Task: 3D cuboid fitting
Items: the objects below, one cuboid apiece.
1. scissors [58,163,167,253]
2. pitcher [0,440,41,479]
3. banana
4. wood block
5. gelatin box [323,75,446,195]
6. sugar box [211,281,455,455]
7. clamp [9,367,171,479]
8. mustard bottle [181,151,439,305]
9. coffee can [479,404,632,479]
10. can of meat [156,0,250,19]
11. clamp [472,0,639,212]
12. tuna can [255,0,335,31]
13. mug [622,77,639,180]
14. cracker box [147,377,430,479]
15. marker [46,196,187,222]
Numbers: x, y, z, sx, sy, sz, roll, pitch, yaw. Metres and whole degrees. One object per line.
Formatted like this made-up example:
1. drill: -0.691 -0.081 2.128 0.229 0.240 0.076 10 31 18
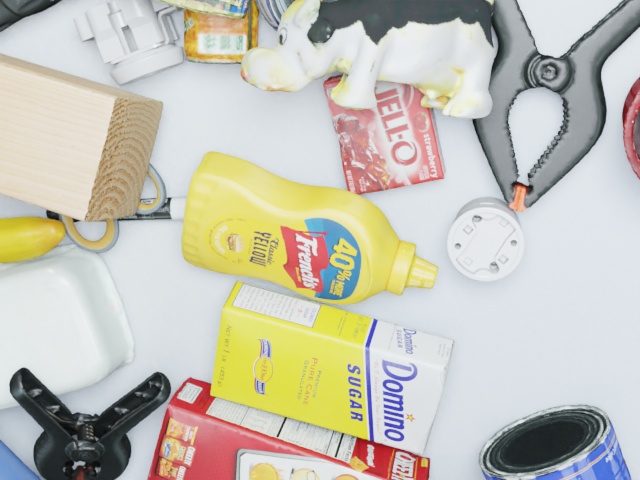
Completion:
1. scissors: -0.214 -0.064 0.834 0.202 0.016 0.096 29 99 7
2. pitcher: -0.308 0.194 0.842 0.149 0.145 0.242 -20 122 15
3. banana: -0.291 -0.009 0.852 0.198 0.069 0.037 12 65 9
4. wood block: -0.233 -0.087 0.781 0.206 0.090 0.091 17 99 12
5. gelatin box: 0.048 -0.083 0.785 0.073 0.030 0.089 -10 104 13
6. sugar box: 0.008 0.100 0.827 0.176 0.048 0.093 16 124 9
7. clamp: -0.180 0.156 0.862 0.120 0.039 0.171 2 139 -4
8. mustard bottle: -0.005 0.001 0.800 0.191 0.058 0.096 16 130 4
9. coffee can: 0.192 0.210 0.804 0.103 0.102 0.140 -20 101 15
10. can of meat: -0.086 -0.199 0.703 0.102 0.057 0.084 15 109 -2
11. clamp: 0.170 -0.123 0.748 0.164 0.036 0.210 5 103 9
12. tuna can: -0.002 -0.180 0.746 0.086 0.034 0.086 -6 110 -18
13. mug: 0.258 -0.087 0.718 0.117 0.081 0.093 -41 95 18
14. cracker box: -0.036 0.223 0.867 0.214 0.072 0.164 18 109 4
15. marker: -0.159 -0.023 0.846 0.121 0.020 0.020 -2 105 11
